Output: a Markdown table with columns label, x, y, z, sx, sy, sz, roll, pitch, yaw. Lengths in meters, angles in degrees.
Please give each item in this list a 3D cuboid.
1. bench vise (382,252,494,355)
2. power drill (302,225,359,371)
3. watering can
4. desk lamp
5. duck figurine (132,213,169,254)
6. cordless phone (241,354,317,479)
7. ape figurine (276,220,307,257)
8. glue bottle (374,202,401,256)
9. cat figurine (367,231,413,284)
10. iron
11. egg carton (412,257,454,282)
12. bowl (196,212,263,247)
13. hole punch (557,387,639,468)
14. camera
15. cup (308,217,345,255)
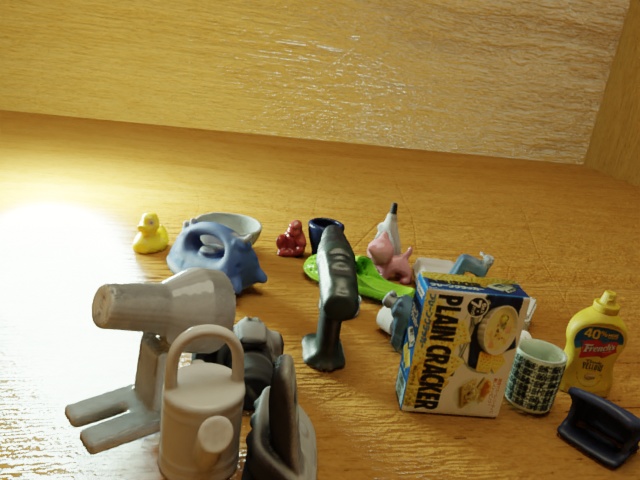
| label | x | y | z | sx | sy | sz | roll | pitch | yaw |
| --- | --- | --- | --- | --- | --- | --- | --- | --- | --- |
| bench vise | 0.216 | 0.117 | 1.007 | 0.207 | 0.220 | 0.121 | 9 | 20 | 4 |
| power drill | 0.018 | 0.103 | 0.984 | 0.075 | 0.208 | 0.229 | 5 | 20 | -8 |
| watering can | -0.137 | 0.195 | 0.692 | 0.101 | 0.194 | 0.172 | -10 | 26 | -40 |
| desk lamp | -0.223 | 0.145 | 0.766 | 0.204 | 0.213 | 0.117 | -11 | 27 | -42 |
| duck figurine | -0.398 | -0.024 | 1.351 | 0.077 | 0.086 | 0.105 | 13 | 20 | 14 |
| cordless phone | -0.040 | 0.209 | 0.704 | 0.094 | 0.185 | 0.147 | 6 | 20 | -5 |
| ape figurine | -0.066 | -0.007 | 1.426 | 0.077 | 0.092 | 0.076 | 19 | 23 | 29 |
| glue bottle | 0.168 | -0.010 | 1.408 | 0.078 | 0.173 | 0.037 | 14 | 21 | 15 |
| cat figurine | 0.161 | 0.039 | 1.352 | 0.128 | 0.118 | 0.067 | 2 | 21 | -17 |
| iron | -0.234 | 0.021 | 1.211 | 0.257 | 0.141 | 0.119 | 20 | 23 | 30 |
| egg carton | 0.269 | 0.093 | 1.318 | 0.107 | 0.069 | 0.150 | 7 | 20 | -3 |
| bowl | -0.225 | -0.008 | 1.394 | 0.167 | 0.075 | 0.167 | 7 | 20 | -2 |
| hole punch | 0.429 | 0.268 | 0.866 | 0.101 | 0.091 | 0.108 | -9 | 26 | -39 |
| camera | -0.122 | 0.184 | 0.865 | 0.143 | 0.101 | 0.136 | 4 | 20 | -12 |
| cup | 0.013 | 0.005 | 1.421 | 0.092 | 0.095 | 0.117 | 4 | 20 | -10 |
